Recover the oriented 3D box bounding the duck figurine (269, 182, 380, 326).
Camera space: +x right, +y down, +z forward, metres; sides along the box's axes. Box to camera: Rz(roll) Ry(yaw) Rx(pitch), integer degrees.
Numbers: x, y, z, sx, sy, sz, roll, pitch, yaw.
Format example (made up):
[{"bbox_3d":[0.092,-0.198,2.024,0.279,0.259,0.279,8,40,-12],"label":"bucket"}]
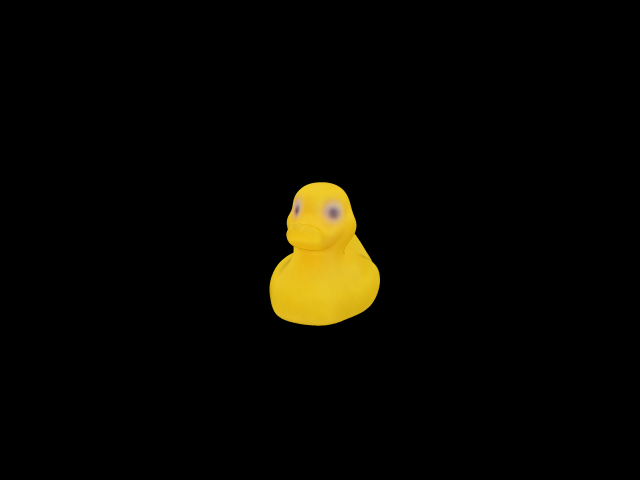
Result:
[{"bbox_3d":[0.004,0.001,0.400,0.077,0.086,0.105,6,17,19],"label":"duck figurine"}]
